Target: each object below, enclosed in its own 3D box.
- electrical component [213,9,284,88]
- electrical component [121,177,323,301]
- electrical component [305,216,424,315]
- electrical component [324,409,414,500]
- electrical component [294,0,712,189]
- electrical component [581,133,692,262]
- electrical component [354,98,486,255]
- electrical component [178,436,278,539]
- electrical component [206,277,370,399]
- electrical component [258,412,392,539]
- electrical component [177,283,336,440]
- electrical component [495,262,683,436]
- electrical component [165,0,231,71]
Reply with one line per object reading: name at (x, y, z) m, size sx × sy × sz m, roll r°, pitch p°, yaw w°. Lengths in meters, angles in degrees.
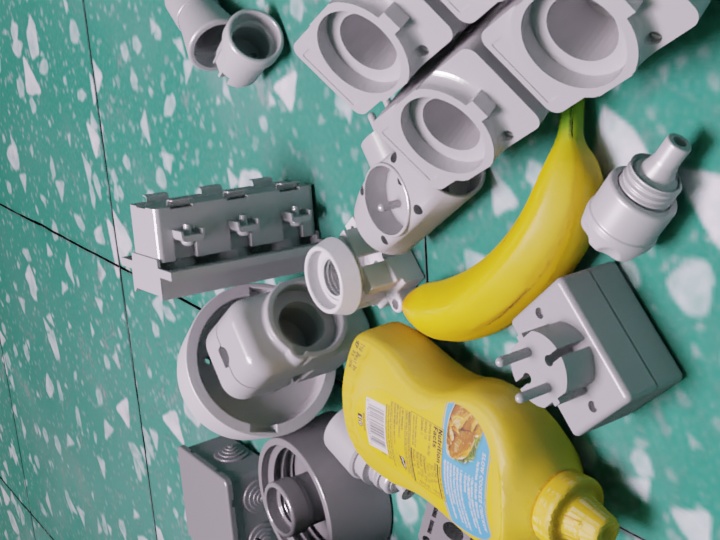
electrical component at (-0.077, -0.149, 0.731) m, size 0.046 × 0.040 × 0.040 m, roll -35°, pitch 74°, yaw 62°
electrical component at (-0.090, -0.024, 0.724) m, size 0.079 × 0.121 × 0.063 m, roll 13°, pitch 111°, yaw 54°
electrical component at (0.000, 0.000, 0.658) m, size 0.066 × 0.055 × 0.048 m, roll 64°, pitch 146°, yaw 17°
electrical component at (0.009, 0.122, 0.709) m, size 0.078 × 0.040 × 0.040 m, roll 42°, pitch 135°, yaw 41°
electrical component at (0.057, -0.115, 0.476) m, size 0.105 × 0.060 × 0.186 m, roll 43°, pitch 148°, yaw -10°
electrical component at (0.125, -0.034, 0.474) m, size 0.035 × 0.035 × 0.061 m, roll 56°, pitch 140°, yaw 27°
electrical component at (0.025, -0.059, 0.606) m, size 0.077 × 0.044 × 0.079 m, roll -42°, pitch 68°, yaw 55°
electrical component at (-0.110, 0.195, 0.913) m, size 0.100 × 0.048 × 0.099 m, roll 19°, pitch 119°, yaw 52°
electrical component at (-0.045, 0.042, 0.707) m, size 0.059 × 0.095 × 0.053 m, roll -45°, pitch 65°, yaw 54°
electrical component at (-0.033, 0.162, 0.772) m, size 0.108 × 0.060 × 0.108 m, roll 28°, pitch 126°, yaw 49°
electrical component at (-0.077, 0.069, 0.762) m, size 0.060 × 0.108 × 0.108 m, roll -37°, pitch 72°, yaw 62°
electrical component at (0.098, 0.042, 0.507) m, size 0.065 × 0.077 × 0.047 m, roll 63°, pitch 146°, yaw 18°
electrical component at (-0.114, -0.180, 0.773) m, size 0.065 × 0.044 × 0.044 m, roll 58°, pitch 144°, yaw 33°
